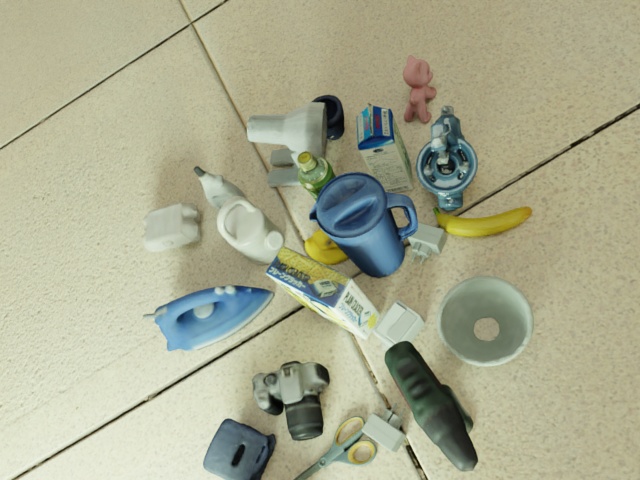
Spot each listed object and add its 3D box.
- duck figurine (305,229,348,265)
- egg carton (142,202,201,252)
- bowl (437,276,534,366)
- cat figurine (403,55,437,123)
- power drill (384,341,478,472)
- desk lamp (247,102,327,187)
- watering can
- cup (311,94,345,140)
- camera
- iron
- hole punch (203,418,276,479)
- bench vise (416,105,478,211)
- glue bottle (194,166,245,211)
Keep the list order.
[{"bbox_3d":[0.011,0.004,1.216,0.104,0.086,0.077,2,67,22],"label":"duck figurine"},{"bbox_3d":[-0.358,-0.029,1.380,0.150,0.070,0.107,-15,62,14],"label":"egg carton"},{"bbox_3d":[0.302,0.154,1.043,0.167,0.075,0.167,-8,64,17],"label":"bowl"},{"bbox_3d":[0.216,-0.346,1.281,0.067,0.118,0.128,4,68,23],"label":"cat figurine"},{"bbox_3d":[0.194,0.280,0.948,0.075,0.209,0.229,-36,59,2],"label":"power drill"},{"bbox_3d":[-0.058,-0.210,1.266,0.202,0.214,0.118,-4,65,19],"label":"desk lamp"},{"bbox_3d":[-0.150,-0.025,1.227,0.172,0.194,0.101,2,67,22],"label":"watering can"},{"bbox_3d":[0.011,-0.267,1.336,0.118,0.095,0.091,-40,59,0],"label":"cup"},{"bbox_3d":[-0.053,0.310,1.090,0.143,0.101,0.136,-18,61,12],"label":"camera"},{"bbox_3d":[-0.238,0.140,1.215,0.258,0.142,0.118,-24,60,9],"label":"iron"},{"bbox_3d":[-0.152,0.404,1.090,0.100,0.091,0.109,17,74,27],"label":"hole punch"},{"bbox_3d":[0.238,-0.187,1.140,0.121,0.220,0.207,-20,61,12],"label":"bench vise"},{"bbox_3d":[-0.241,-0.123,1.319,0.078,0.173,0.037,-14,62,15],"label":"glue bottle"}]
